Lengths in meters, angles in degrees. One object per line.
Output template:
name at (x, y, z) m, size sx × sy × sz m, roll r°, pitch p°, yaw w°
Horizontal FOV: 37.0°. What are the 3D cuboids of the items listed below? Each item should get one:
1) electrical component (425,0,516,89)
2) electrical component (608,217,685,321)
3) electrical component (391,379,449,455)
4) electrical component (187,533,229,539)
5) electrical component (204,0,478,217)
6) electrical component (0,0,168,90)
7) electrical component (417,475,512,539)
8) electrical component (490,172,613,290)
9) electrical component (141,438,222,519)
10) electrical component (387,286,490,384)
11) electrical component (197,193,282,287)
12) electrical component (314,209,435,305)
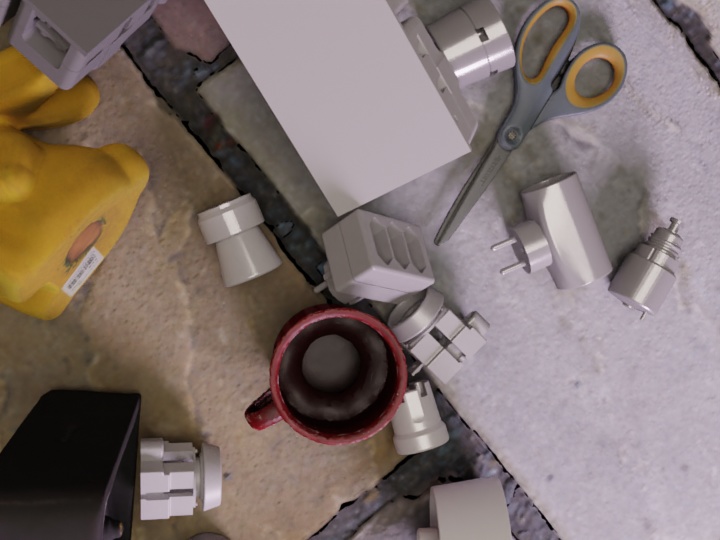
electrical component at (0.077, -0.159, 0.761) m, size 0.047 × 0.055 × 0.055 m, roll -26°, pitch 98°, yaw -1°
electrical component at (0.217, -0.003, 0.800) m, size 0.040 × 0.040 × 0.078 m, roll 30°, pitch 91°, yaw -9°
electrical component at (0.040, 0.107, 0.788) m, size 0.040 × 0.040 × 0.046 m, roll -16°, pitch 91°, yaw -6°
electrical component at (-0.129, 0.261, 0.762) m, size 0.052 × 0.074 × 0.138 m, roll 29°, pitch 91°, yaw -9°
electrical component at (-0.012, -0.145, 0.719) m, size 0.105 × 0.060 × 0.186 m, roll -25°, pitch 107°, yaw 24°
electrical component at (-0.162, -0.212, 0.684) m, size 0.105 × 0.060 × 0.186 m, roll 43°, pitch 57°, yaw -9°
electrical component at (0.072, 0.203, 0.769) m, size 0.060 × 0.108 × 0.108 m, roll -3°, pitch 96°, yaw -1°
electrical component at (0.135, -0.022, 0.786) m, size 0.079 × 0.043 × 0.077 m, roll -23°, pitch 97°, yaw -5°
electrical component at (-0.127, 0.147, 0.764) m, size 0.055 × 0.048 × 0.066 m, roll 0°, pitch 121°, yaw -11°
electrical component at (0.053, 0.045, 0.781) m, size 0.066 × 0.048 × 0.055 m, roll -46°, pitch 106°, yaw -1°
electrical component at (-0.085, -0.021, 0.757) m, size 0.045 × 0.045 × 0.055 m, roll -23°, pitch 97°, yaw -5°
electrical component at (0.000, 0.000, 0.762) m, size 0.066 × 0.077 × 0.047 m, roll 13°, pitch 54°, yaw -45°
